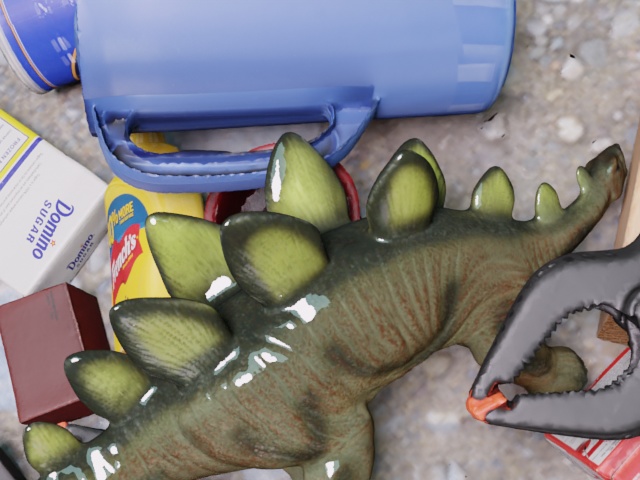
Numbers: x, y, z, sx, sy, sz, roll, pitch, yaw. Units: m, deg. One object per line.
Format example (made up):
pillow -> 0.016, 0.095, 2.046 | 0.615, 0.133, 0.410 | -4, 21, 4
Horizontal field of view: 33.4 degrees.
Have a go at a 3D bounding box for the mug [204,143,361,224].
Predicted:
mug -> -0.004, 0.001, 0.649 | 0.117, 0.081, 0.093 | 18, 79, 16

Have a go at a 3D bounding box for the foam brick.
foam brick -> -0.165, 0.074, 0.678 | 0.053, 0.051, 0.078 | -20, 72, 5

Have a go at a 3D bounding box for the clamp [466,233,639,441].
clamp -> 0.164, 0.027, 0.529 | 0.210, 0.036, 0.164 | -21, 78, 1

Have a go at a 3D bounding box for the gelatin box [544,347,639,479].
gelatin box -> 0.169, 0.099, 0.582 | 0.030, 0.089, 0.073 | 44, 87, -6

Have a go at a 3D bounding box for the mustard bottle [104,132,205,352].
mustard bottle -> -0.100, 0.016, 0.661 | 0.058, 0.096, 0.191 | 2, 70, -26

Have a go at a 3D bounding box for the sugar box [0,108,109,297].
sugar box -> -0.227, -0.041, 0.727 | 0.176, 0.048, 0.093 | 35, 84, 15

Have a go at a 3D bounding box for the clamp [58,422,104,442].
clamp -> -0.110, 0.184, 0.643 | 0.172, 0.039, 0.120 | 36, 76, 20

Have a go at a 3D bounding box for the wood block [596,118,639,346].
wood block -> 0.225, -0.040, 0.608 | 0.090, 0.090, 0.206 | 12, 77, 13

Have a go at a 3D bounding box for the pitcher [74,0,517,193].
pitcher -> -0.017, -0.116, 0.611 | 0.242, 0.145, 0.149 | -1, 111, -6

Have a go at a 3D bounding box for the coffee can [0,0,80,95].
coffee can -> -0.142, -0.169, 0.713 | 0.140, 0.102, 0.103 | -19, 72, 6
